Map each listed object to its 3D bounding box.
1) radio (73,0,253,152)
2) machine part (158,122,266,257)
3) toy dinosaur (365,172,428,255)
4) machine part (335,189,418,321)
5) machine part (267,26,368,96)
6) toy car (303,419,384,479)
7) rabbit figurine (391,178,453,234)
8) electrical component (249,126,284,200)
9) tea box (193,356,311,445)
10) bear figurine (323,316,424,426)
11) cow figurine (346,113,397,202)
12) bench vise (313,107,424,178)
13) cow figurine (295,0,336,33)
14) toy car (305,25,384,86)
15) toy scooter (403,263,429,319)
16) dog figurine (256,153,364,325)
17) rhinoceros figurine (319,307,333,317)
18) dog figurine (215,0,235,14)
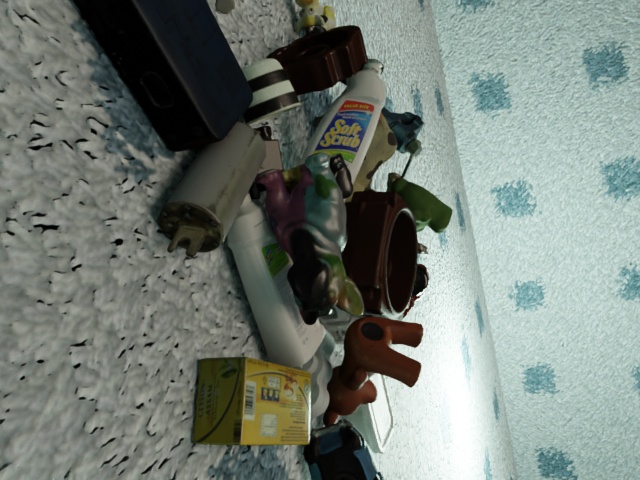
[{"bbox_3d":[-0.170,-0.221,0.604,0.229,0.073,0.131,61,32,-35],"label":"radio"},{"bbox_3d":[-0.124,-0.068,0.645,0.243,0.079,0.079,-74,146,-44],"label":"machine part"},{"bbox_3d":[0.128,-0.049,1.175,0.470,0.105,0.198,35,54,-44],"label":"toy dinosaur"},{"bbox_3d":[0.100,0.031,0.899,0.200,0.087,0.201,36,60,-60],"label":"machine part"},{"bbox_3d":[-0.010,-0.287,0.870,0.179,0.180,0.056,-67,144,-50],"label":"machine part"},{"bbox_3d":[0.034,0.353,0.840,0.103,0.109,0.161,-55,124,-88],"label":"toy car"},{"bbox_3d":[0.158,-0.026,1.057,0.159,0.121,0.170,39,74,-32],"label":"rabbit figurine"},{"bbox_3d":[-0.087,-0.115,0.791,0.078,0.045,0.102,-20,98,-37],"label":"electrical component"},{"bbox_3d":[-0.077,0.203,0.664,0.169,0.068,0.098,40,47,-57],"label":"tea box"},{"bbox_3d":[0.076,0.218,0.858,0.120,0.132,0.195,-70,174,-56],"label":"bear figurine"},{"bbox_3d":[0.065,-0.130,0.976,0.195,0.085,0.127,-47,110,-14],"label":"cow figurine"},{"bbox_3d":[0.093,-0.233,1.099,0.240,0.129,0.224,-15,64,-42],"label":"bench vise"},{"bbox_3d":[-0.003,-0.407,1.055,0.167,0.068,0.098,30,61,-59],"label":"cow figurine"},{"bbox_3d":[0.044,-0.318,0.986,0.053,0.202,0.089,-39,154,-31],"label":"toy car"},{"bbox_3d":[0.177,0.133,1.205,0.184,0.075,0.135,-55,170,-1],"label":"toy scooter"},{"bbox_3d":[-0.001,-0.001,0.729,0.191,0.109,0.219,-27,104,-73],"label":"dog figurine"},{"bbox_3d":[-0.021,0.030,0.859,0.112,0.073,0.190,-4,84,-76],"label":"rhinoceros figurine"},{"bbox_3d":[-0.130,-0.433,0.761,0.191,0.121,0.172,-93,163,-49],"label":"dog figurine"}]
